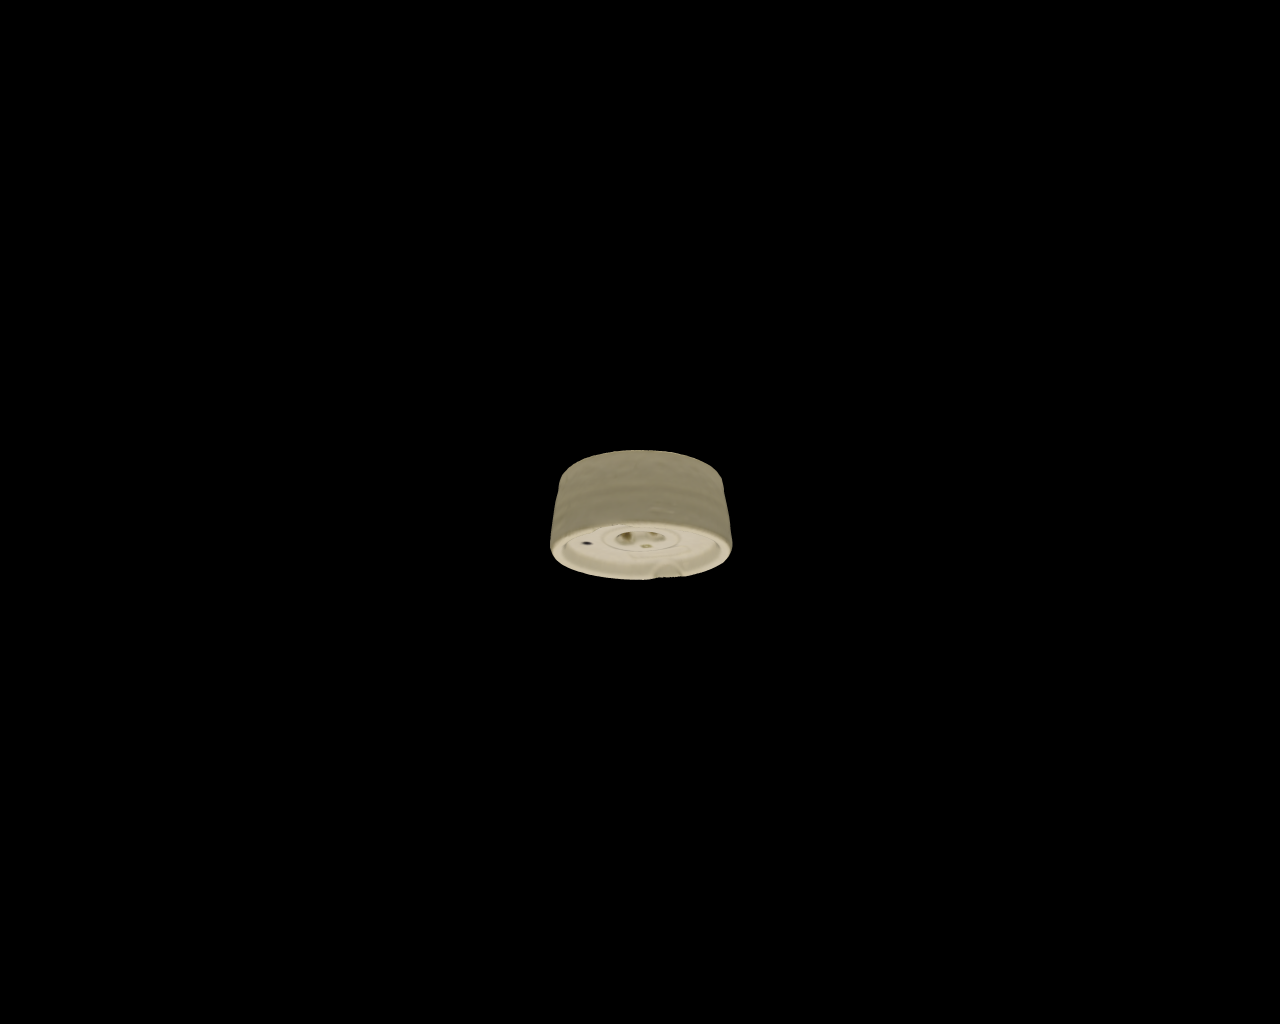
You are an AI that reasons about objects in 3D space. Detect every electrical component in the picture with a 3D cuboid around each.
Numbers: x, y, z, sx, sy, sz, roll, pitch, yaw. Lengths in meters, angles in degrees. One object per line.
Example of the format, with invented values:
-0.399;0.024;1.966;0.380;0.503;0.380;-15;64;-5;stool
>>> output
0.001;-0.003;0.650;0.108;0.060;0.108;0;-21;0;electrical component
